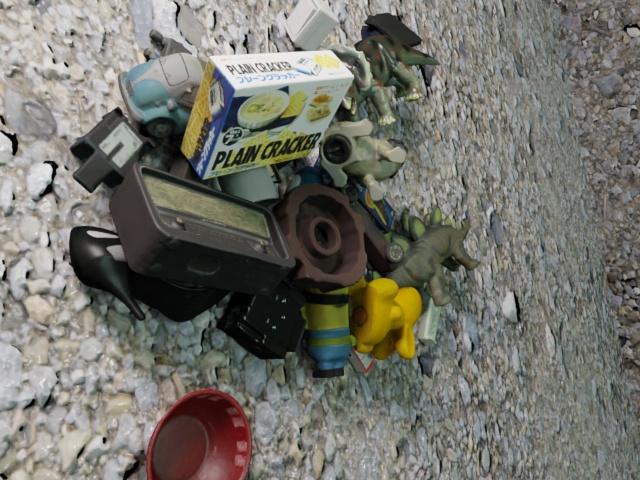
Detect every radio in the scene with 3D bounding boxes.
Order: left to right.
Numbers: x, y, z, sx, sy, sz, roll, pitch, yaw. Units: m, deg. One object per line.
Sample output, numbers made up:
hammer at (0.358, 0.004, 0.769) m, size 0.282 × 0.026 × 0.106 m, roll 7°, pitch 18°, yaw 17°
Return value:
radio at (-0.147, -0.006, 0.706) m, size 0.229 × 0.073 × 0.131 m, roll 16°, pitch 33°, yaw -43°

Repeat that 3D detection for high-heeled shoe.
high-heeled shoe at (-0.214, 0.034, 0.724) m, size 0.145 × 0.086 × 0.248 m, roll 50°, pitch 20°, yaw 13°

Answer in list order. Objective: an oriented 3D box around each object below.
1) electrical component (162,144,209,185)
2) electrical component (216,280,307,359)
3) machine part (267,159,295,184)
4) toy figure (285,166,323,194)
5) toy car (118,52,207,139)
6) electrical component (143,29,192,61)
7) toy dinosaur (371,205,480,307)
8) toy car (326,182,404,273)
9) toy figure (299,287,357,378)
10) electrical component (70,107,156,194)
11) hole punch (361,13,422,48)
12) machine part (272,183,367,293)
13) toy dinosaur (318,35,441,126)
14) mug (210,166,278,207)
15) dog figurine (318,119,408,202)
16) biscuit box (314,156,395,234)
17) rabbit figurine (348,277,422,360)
electrical component at (-0.199, -0.090, 0.769) m, size 0.078 × 0.045 × 0.102 m, roll 57°, pitch 40°, yaw -64°
electrical component at (-0.080, 0.119, 0.840) m, size 0.134 × 0.058 × 0.115 m, roll 42°, pitch 54°, yaw -33°
machine part at (-0.075, -0.144, 0.924) m, size 0.139 × 0.039 × 0.084 m, roll -42°, pitch 104°, yaw -43°
toy figure at (-0.043, -0.058, 0.920) m, size 0.058 × 0.064 × 0.154 m, roll 27°, pitch 59°, yaw -1°
toy car at (-0.185, -0.200, 0.744) m, size 0.161 × 0.103 × 0.109 m, roll 9°, pitch 51°, yaw -48°
electrical component at (-0.217, -0.267, 0.802) m, size 0.094 × 0.021 × 0.063 m, roll 29°, pitch 60°, yaw -40°
toy dinosaur at (0.209, 0.045, 1.155) m, size 0.471 × 0.105 × 0.198 m, roll -37°, pitch 101°, yaw -41°
toy car at (0.079, -0.025, 0.998) m, size 0.053 × 0.089 × 0.202 m, roll -38°, pitch 92°, yaw -27°
toy figure at (0.016, 0.143, 0.917) m, size 0.082 × 0.089 × 0.180 m, roll 9°, pitch 72°, yaw -53°
electrical component at (-0.272, -0.104, 0.683) m, size 0.074 × 0.048 × 0.119 m, roll 47°, pitch 50°, yaw -31°
hole punch at (0.152, -0.451, 1.229) m, size 0.116 × 0.092 × 0.142 m, roll 47°, pitch 46°, yaw 8°
machine part at (-0.002, -0.003, 0.851) m, size 0.179 × 0.056 × 0.179 m, roll 17°, pitch 63°, yaw -38°
toy dinosaur at (0.110, -0.343, 1.088) m, size 0.405 × 0.131 × 0.192 m, roll -49°, pitch 122°, yaw -37°
mug at (-0.128, -0.097, 0.827) m, size 0.109 × 0.081 × 0.107 m, roll -10°, pitch 79°, yaw -48°
dog figurine at (0.075, -0.162, 0.982) m, size 0.172 × 0.121 × 0.190 m, roll 39°, pitch 18°, yaw -6°
biscuit box at (0.068, -0.092, 1.053) m, size 0.202 × 0.059 × 0.063 m, roll 46°, pitch 50°, yaw -31°
rabbit figurine at (0.129, 0.137, 0.976) m, size 0.173 × 0.122 × 0.162 m, roll -7°, pitch 84°, yaw -45°
